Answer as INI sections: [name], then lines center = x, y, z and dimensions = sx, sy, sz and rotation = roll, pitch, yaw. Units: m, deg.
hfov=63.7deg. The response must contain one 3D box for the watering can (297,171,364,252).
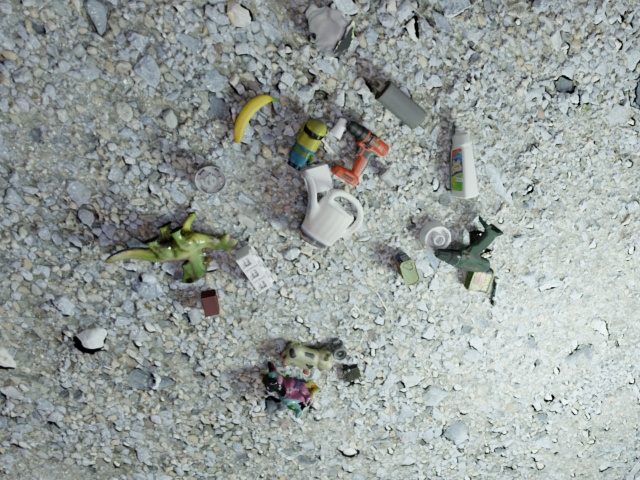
[watering can]
center = 0.005, -0.088, 1.739
dimensions = 0.344, 0.223, 0.106
rotation = 30, 12, -41

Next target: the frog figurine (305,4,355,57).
[frog figurine]
center = 0.022, -0.648, 1.591
dimensions = 0.160, 0.135, 0.124
rotation = 35, 22, 17

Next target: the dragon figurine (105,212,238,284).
[dragon figurine]
center = -0.474, 0.058, 1.729
dimensions = 0.410, 0.238, 0.124
rotation = -25, 30, 0
